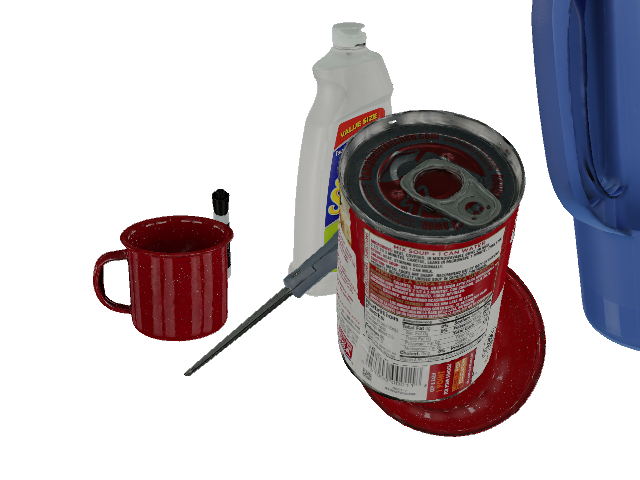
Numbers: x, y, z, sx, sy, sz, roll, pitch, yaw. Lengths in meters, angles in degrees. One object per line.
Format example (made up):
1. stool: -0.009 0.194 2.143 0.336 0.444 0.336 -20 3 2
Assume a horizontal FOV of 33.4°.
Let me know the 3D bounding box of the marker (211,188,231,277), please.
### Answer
1. marker: -0.109 -0.007 1.183 0.020 0.121 0.020 2 40 -2

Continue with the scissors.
1. scissors: -0.002 0.021 0.638 0.201 0.016 0.096 -43 10 -6

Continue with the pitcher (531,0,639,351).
1. pitcher: 0.183 -0.062 0.563 0.149 0.243 0.145 -6 22 5

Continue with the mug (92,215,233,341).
1. mug: -0.131 0.033 0.892 0.117 0.081 0.093 -4 21 -13

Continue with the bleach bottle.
1. bleach bottle: 0.019 -0.077 1.009 0.102 0.251 0.068 -10 24 -21

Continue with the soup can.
1. soup can: 0.040 0.009 0.421 0.068 0.068 0.102 0 -43 1

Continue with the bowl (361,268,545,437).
1. bowl: 0.096 0.086 0.850 0.162 0.162 0.055 0 7 14
